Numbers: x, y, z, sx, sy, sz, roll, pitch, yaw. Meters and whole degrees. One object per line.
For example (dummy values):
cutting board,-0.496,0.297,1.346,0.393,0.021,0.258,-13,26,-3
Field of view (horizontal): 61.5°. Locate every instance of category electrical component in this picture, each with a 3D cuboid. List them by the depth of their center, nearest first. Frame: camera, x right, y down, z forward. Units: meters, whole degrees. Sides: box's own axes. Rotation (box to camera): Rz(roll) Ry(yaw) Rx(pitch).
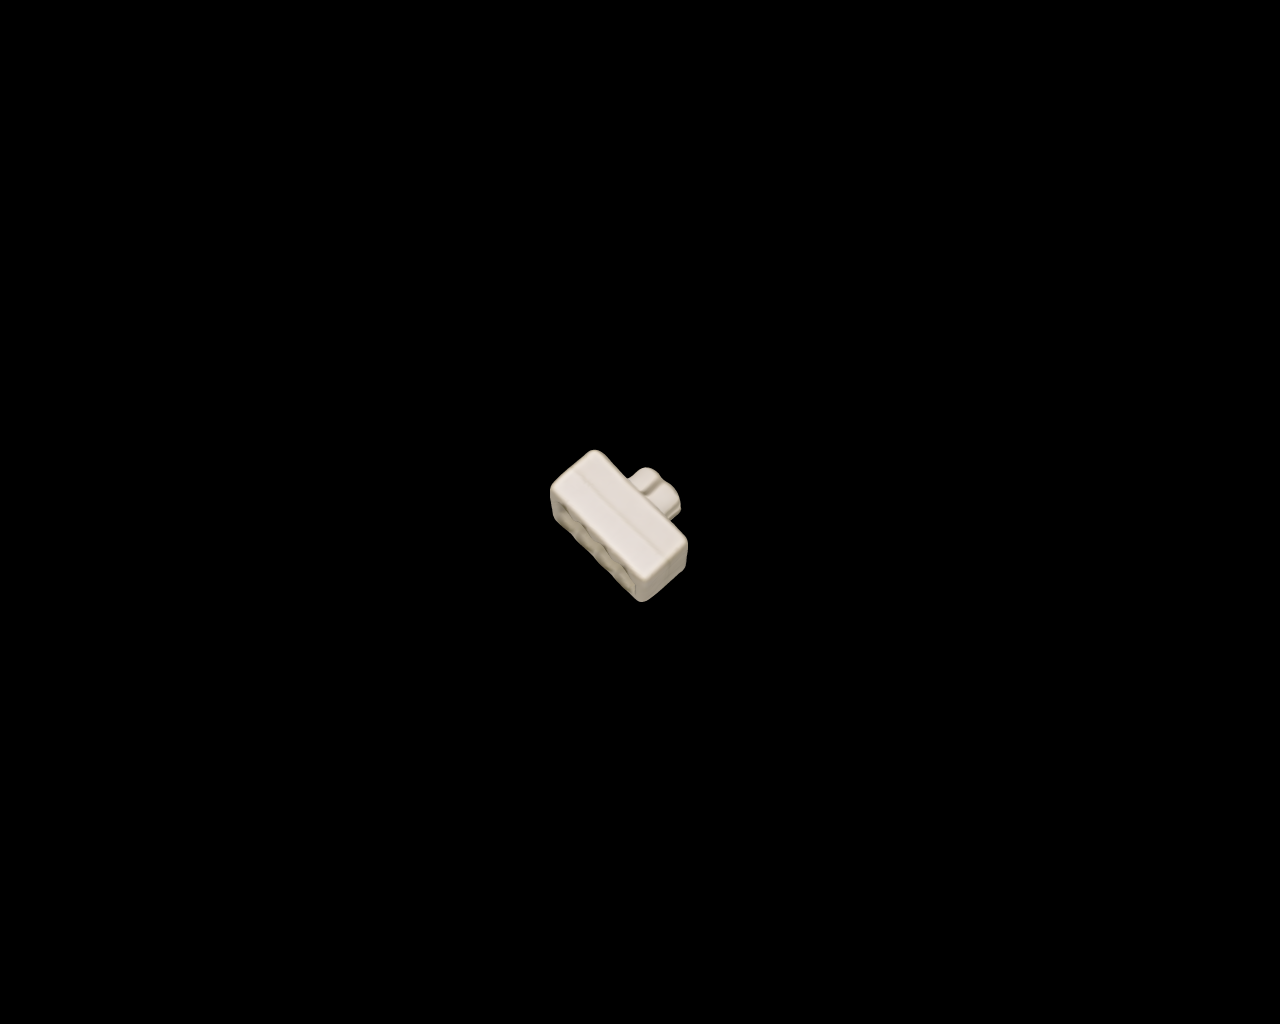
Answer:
electrical component,0.001,-0.003,0.650,0.076,0.083,0.047,-41,-15,-14
